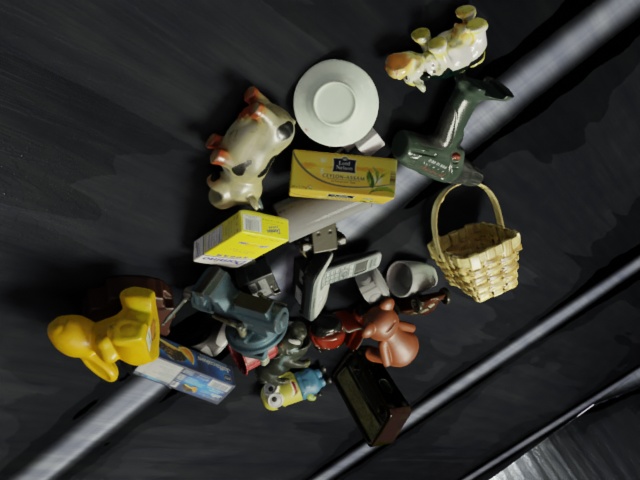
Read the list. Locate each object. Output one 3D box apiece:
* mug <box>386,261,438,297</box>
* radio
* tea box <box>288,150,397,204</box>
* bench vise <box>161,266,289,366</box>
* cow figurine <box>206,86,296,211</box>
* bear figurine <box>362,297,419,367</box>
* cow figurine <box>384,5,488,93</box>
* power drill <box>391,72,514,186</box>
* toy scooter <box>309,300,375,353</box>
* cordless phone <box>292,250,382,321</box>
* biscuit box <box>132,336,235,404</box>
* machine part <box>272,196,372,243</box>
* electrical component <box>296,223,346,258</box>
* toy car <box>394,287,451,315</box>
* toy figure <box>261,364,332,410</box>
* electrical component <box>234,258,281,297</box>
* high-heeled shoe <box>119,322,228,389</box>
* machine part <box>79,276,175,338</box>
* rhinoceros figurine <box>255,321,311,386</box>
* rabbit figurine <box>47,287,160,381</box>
[{"bbox_3d":[0.211,0.093,1.235,0.107,0.081,0.109,1,154,-36],"label":"mug"},{"bbox_3d":[0.128,0.392,1.373,0.073,0.230,0.131,4,125,-35],"label":"radio"},{"bbox_3d":[0.035,-0.102,0.889,0.170,0.098,0.068,6,89,-3],"label":"tea box"},{"bbox_3d":[-0.153,0.162,1.027,0.224,0.129,0.240,3,137,16],"label":"bench vise"},{"bbox_3d":[-0.112,-0.127,0.850,0.127,0.086,0.195,27,115,-35],"label":"cow figurine"},{"bbox_3d":[0.141,0.208,1.227,0.195,0.132,0.120,46,71,-35],"label":"bear figurine"},{"bbox_3d":[0.184,-0.287,0.853,0.167,0.068,0.098,-28,144,2],"label":"cow figurine"},{"bbox_3d":[0.256,-0.196,0.977,0.232,0.086,0.207,6,136,-28],"label":"power drill"},{"bbox_3d":[0.052,0.220,1.274,0.184,0.075,0.135,-16,134,-28],"label":"toy scooter"},{"bbox_3d":[0.039,0.082,1.133,0.184,0.089,0.146,-14,136,-20],"label":"cordless phone"},{"bbox_3d":[-0.264,0.253,1.052,0.202,0.063,0.059,33,108,-33],"label":"biscuit box"},{"bbox_3d":[0.004,-0.063,0.973,0.243,0.079,0.079,-23,138,-4],"label":"machine part"},{"bbox_3d":[-0.001,-0.004,1.054,0.102,0.045,0.078,-17,106,-16],"label":"electrical component"},{"bbox_3d":[0.231,0.150,1.249,0.089,0.053,0.202,-12,173,-17],"label":"toy car"},{"bbox_3d":[-0.063,0.380,1.374,0.180,0.082,0.089,-18,136,-14],"label":"toy figure"},{"bbox_3d":[-0.128,0.070,1.059,0.075,0.048,0.119,-21,139,-8],"label":"electrical component"},{"bbox_3d":[-0.287,0.198,1.112,0.249,0.086,0.145,-42,106,-9],"label":"high-heeled shoe"},{"bbox_3d":[-0.359,0.143,1.007,0.179,0.056,0.179,-15,136,-15],"label":"machine part"},{"bbox_3d":[-0.084,0.263,1.261,0.112,0.073,0.190,21,122,-28],"label":"rhinoceros figurine"},{"bbox_3d":[-0.367,0.161,0.919,0.173,0.122,0.162,0,139,-10],"label":"rabbit figurine"}]
